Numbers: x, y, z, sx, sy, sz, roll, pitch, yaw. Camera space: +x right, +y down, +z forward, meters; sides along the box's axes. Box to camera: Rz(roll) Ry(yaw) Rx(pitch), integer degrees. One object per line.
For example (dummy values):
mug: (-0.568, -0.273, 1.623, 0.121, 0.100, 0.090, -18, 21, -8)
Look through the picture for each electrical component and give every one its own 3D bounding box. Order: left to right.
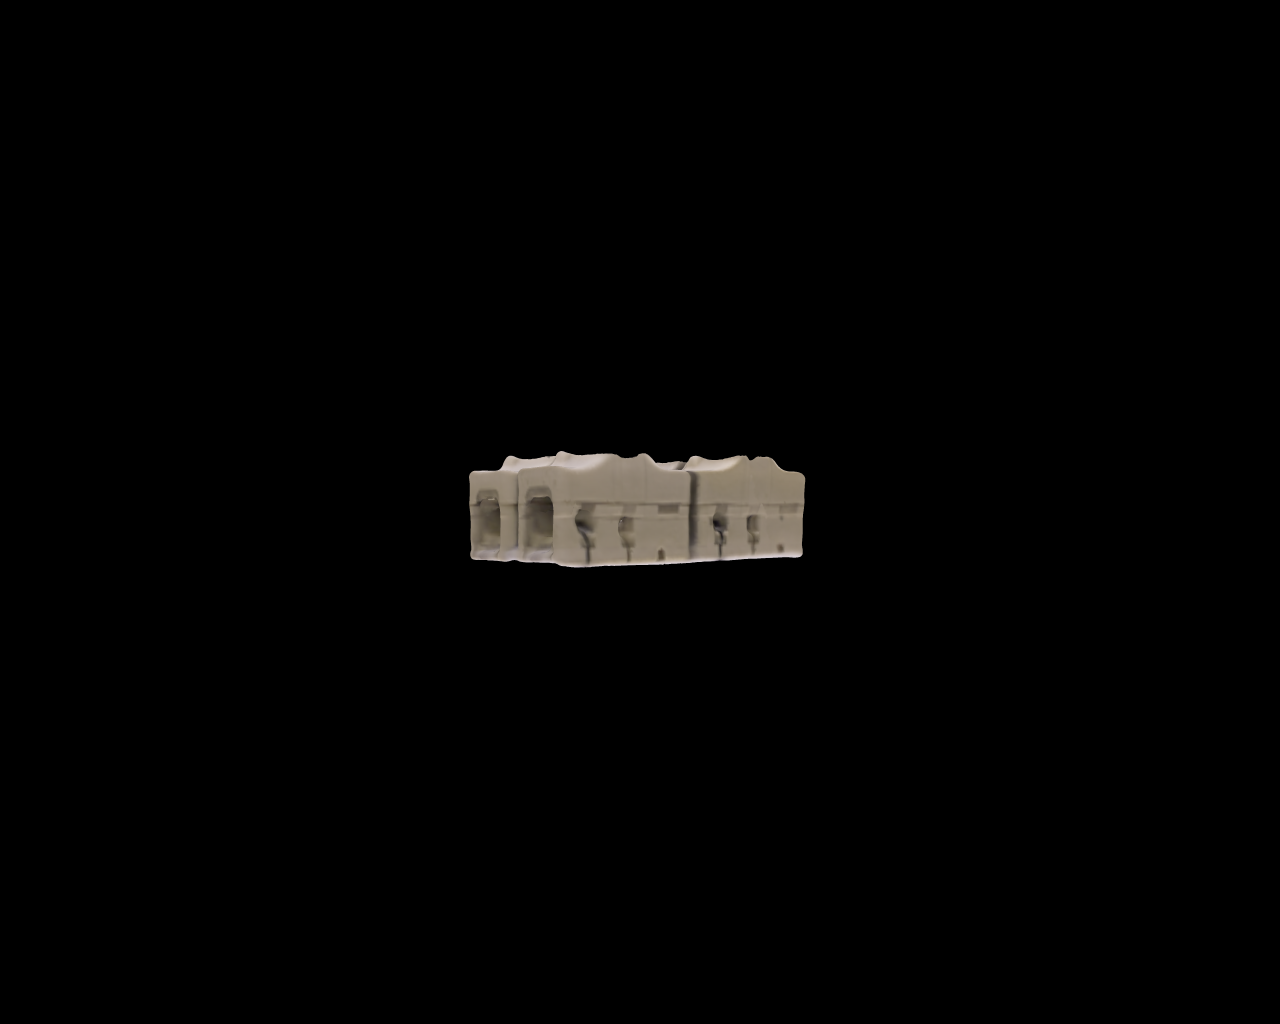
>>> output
electrical component: (0.001, -0.003, 0.650, 0.186, 0.060, 0.105, 0, 0, -37)
